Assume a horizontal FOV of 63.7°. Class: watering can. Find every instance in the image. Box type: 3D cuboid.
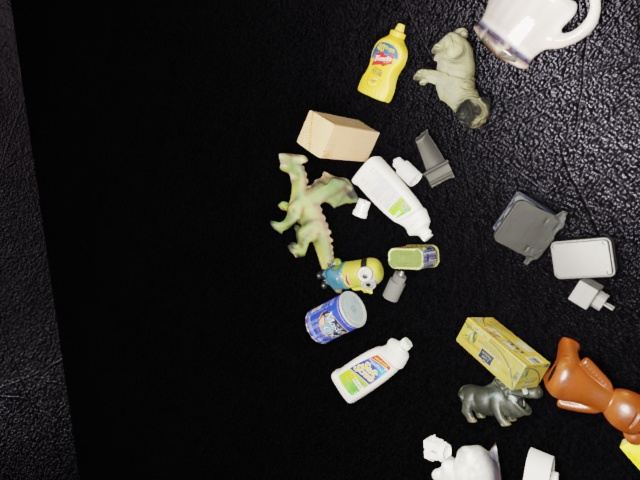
[{"bbox_3d":[0.418,-0.516,1.098,0.104,0.352,0.220,-5,-40,-51],"label":"watering can"}]

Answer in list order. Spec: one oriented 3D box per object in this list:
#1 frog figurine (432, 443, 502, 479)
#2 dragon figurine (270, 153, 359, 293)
[{"bbox_3d":[0.336,0.543,1.188,0.159,0.136,0.124,-9,17,16],"label":"frog figurine"},{"bbox_3d":[0.004,-0.073,1.451,0.239,0.412,0.123,-42,-6,25],"label":"dragon figurine"}]
